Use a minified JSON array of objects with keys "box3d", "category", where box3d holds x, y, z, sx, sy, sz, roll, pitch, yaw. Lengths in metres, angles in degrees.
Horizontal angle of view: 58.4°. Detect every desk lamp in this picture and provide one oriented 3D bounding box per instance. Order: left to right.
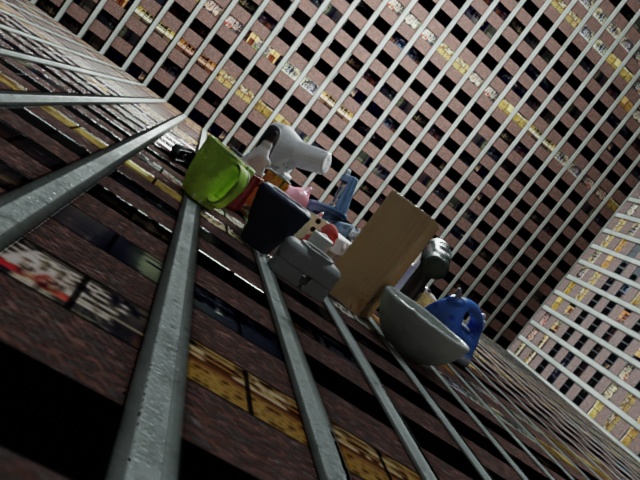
[{"box3d":[-0.083,-0.161,1.417,0.203,0.213,0.118,38,5,19],"category":"desk lamp"}]

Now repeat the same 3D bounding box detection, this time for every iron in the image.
[{"box3d":[0.322,0.199,1.312,0.259,0.141,0.118,32,7,-48],"category":"iron"}]

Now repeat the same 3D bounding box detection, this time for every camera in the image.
[{"box3d":[0.252,0.139,1.650,0.144,0.101,0.136,35,5,-28],"category":"camera"}]

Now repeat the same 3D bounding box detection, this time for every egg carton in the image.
[{"box3d":[0.013,0.005,1.377,0.107,0.069,0.151,39,5,28],"category":"egg carton"}]

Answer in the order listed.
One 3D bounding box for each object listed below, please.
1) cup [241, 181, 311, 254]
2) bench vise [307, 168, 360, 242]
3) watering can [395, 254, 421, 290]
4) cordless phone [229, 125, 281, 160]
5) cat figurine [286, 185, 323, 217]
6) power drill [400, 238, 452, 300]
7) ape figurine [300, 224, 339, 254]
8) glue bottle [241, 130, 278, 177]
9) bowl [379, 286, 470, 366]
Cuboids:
[{"box3d":[-0.079,-0.031,0.881,0.092,0.095,0.117,35,5,-21],"category":"cup"},{"box3d":[0.055,-0.074,1.551,0.207,0.219,0.122,39,5,22],"category":"bench vise"},{"box3d":[0.191,0.055,1.440,0.101,0.194,0.172,36,5,-17],"category":"watering can"},{"box3d":[-0.159,-0.193,1.331,0.094,0.185,0.147,33,6,-39],"category":"cordless phone"},{"box3d":[-0.051,-0.083,1.483,0.127,0.117,0.067,38,4,11],"category":"cat figurine"},{"box3d":[0.226,0.085,1.316,0.075,0.208,0.230,37,4,0],"category":"power drill"},{"box3d":[0.000,0.009,1.094,0.076,0.092,0.078,39,5,23],"category":"ape figurine"},{"box3d":[-0.144,-0.165,1.243,0.078,0.173,0.037,34,5,-30],"category":"glue bottle"},{"box3d":[0.154,0.152,0.931,0.167,0.074,0.167,37,4,-3],"category":"bowl"}]
